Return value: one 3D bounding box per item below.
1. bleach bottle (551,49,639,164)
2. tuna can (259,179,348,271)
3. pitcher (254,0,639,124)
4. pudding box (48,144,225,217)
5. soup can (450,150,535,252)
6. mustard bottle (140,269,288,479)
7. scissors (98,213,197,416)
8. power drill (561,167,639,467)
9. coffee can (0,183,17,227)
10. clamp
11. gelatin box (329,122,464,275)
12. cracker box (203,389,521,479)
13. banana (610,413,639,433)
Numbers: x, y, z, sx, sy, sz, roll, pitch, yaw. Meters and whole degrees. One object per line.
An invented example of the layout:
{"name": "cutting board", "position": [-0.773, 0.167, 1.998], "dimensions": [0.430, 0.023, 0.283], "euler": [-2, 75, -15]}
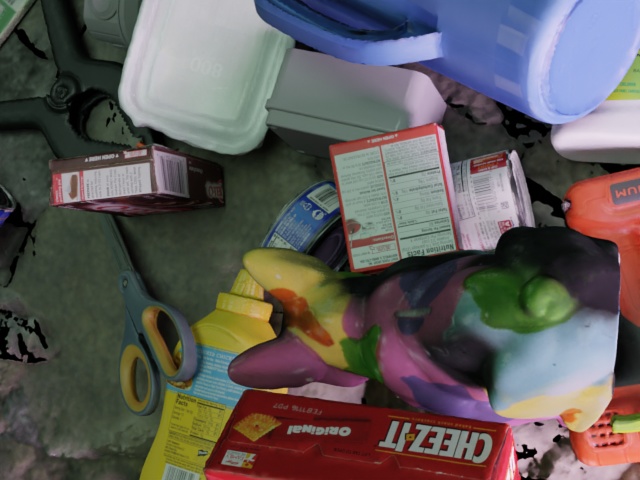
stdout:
{"name": "bleach bottle", "position": [0.220, -0.179, 0.721], "dimensions": [0.103, 0.068, 0.251], "euler": [4, 79, 22]}
{"name": "tuna can", "position": [-0.005, 0.001, 0.758], "dimensions": [0.034, 0.086, 0.086], "euler": [38, 94, 20]}
{"name": "pitcher", "position": [0.080, -0.166, 0.695], "dimensions": [0.243, 0.144, 0.149], "euler": [38, 107, 38]}
{"name": "pudding box", "position": [-0.135, -0.041, 0.799], "dimensions": [0.090, 0.113, 0.039], "euler": [-7, 83, 20]}
{"name": "soup can", "position": [0.091, -0.019, 0.735], "dimensions": [0.102, 0.068, 0.068], "euler": [-13, 76, 17]}
{"name": "mustard bottle", "position": [-0.071, 0.116, 0.775], "dimensions": [0.096, 0.058, 0.191], "euler": [8, 83, 37]}
{"name": "scissors", "position": [-0.149, 0.054, 0.819], "dimensions": [0.202, 0.016, 0.096], "euler": [45, 116, 44]}
{"name": "power drill", "position": [0.238, 0.043, 0.676], "dimensions": [0.184, 0.057, 0.187], "euler": [-11, 76, 15]}
{"name": "coffee can", "position": [-0.332, -0.002, 0.870], "dimensions": [0.103, 0.102, 0.140], "euler": [40, 95, 22]}
{"name": "clamp", "position": [-0.204, -0.128, 0.881], "dimensions": [0.210, 0.036, 0.164], "euler": [27, 90, 20]}
{"name": "gelatin box", "position": [0.051, -0.025, 0.696], "dimensions": [0.073, 0.030, 0.089], "euler": [-11, 86, 16]}
{"name": "cracker box", "position": [0.041, 0.189, 0.646], "dimensions": [0.164, 0.213, 0.072], "euler": [4, 43, 22]}
{"name": "banana", "position": [0.241, 0.037, 0.627], "dimensions": [0.070, 0.037, 0.198], "euler": [25, 86, 15]}
